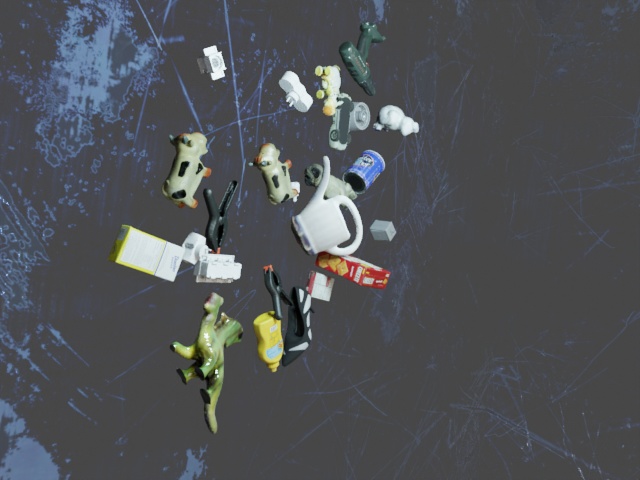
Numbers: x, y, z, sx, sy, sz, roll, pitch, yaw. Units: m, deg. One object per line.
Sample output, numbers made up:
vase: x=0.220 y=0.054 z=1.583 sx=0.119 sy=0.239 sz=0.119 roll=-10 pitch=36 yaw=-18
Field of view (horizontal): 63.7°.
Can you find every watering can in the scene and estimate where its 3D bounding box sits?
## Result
watering can: x=0.005 y=-0.085 z=1.689 sx=0.224 sy=0.105 sz=0.342 roll=-26 pitch=111 yaw=-1

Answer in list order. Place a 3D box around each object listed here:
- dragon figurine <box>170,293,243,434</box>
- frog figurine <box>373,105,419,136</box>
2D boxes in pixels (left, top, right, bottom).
dragon figurine: x=-0.287 y=0.328 z=1.468 sx=0.247 sy=0.122 sz=0.402 roll=-45 pitch=136 yaw=-47
frog figurine: x=0.307 y=-0.469 z=2.014 sx=0.136 sy=0.159 sz=0.123 roll=18 pitch=81 yaw=-50
